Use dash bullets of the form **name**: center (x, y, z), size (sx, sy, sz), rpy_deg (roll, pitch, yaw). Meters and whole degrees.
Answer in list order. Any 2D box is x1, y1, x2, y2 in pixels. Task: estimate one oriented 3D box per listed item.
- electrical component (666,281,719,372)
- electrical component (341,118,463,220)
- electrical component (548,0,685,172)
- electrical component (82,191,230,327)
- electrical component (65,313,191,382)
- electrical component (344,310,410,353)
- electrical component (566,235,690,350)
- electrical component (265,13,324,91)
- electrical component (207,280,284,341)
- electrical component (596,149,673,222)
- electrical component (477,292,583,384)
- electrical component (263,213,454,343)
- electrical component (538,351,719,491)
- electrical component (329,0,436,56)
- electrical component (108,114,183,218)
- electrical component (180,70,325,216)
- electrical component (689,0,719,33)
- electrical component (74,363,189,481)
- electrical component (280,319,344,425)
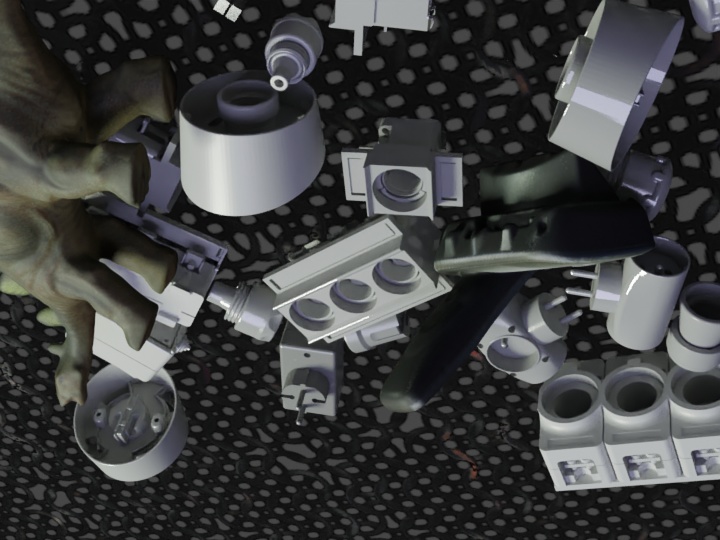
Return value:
- **electrical component**: center (0.254, 0.042, 0.797), size (0.045, 0.045, 0.055), rpy_deg (8, 135, 7)
- **electrical component**: center (0.031, -0.071, 0.731), size (0.081, 0.063, 0.042), rpy_deg (5, 135, 11)
- **electrical component**: center (0.153, -0.111, 0.642), size (0.064, 0.099, 0.099), rpy_deg (21, 135, 2)
- **electrical component**: center (-0.175, -0.009, 0.842), size (0.121, 0.063, 0.078), rpy_deg (24, 134, -9)
- **electrical component**: center (-0.188, 0.047, 0.901), size (0.096, 0.061, 0.061), rpy_deg (32, 132, -16)
- **electrical component**: center (0.013, 0.042, 0.862), size (0.046, 0.040, 0.040), rpy_deg (-15, 128, 18)
- **electrical component**: center (0.192, 0.014, 0.786), size (0.079, 0.044, 0.077), rpy_deg (9, 135, 6)
- **electrical component**: center (-0.045, -0.136, 0.689), size (0.035, 0.061, 0.035), rpy_deg (7, 134, 8)
- **electrical component**: center (-0.093, 0.029, 0.872), size (0.062, 0.043, 0.043), rpy_deg (24, 134, -7)
- **electrical component**: center (0.174, -0.061, 0.720), size (0.062, 0.048, 0.048), rpy_deg (20, 135, 5)
- **electrical component**: center (0.133, 0.042, 0.828), size (0.077, 0.044, 0.079), rpy_deg (40, 130, -23)
- **electrical component**: center (0.000, 0.000, 0.808), size (0.121, 0.063, 0.078), rpy_deg (-25, 123, 32)
- **electrical component**: center (0.221, 0.113, 0.842), size (0.150, 0.089, 0.061), rpy_deg (-9, 130, 22)
- **electrical component**: center (0.016, -0.174, 0.652), size (0.064, 0.042, 0.081), rpy_deg (8, 135, 4)
- **electrical component**: center (-0.153, -0.083, 0.783), size (0.064, 0.042, 0.081), rpy_deg (28, 133, -8)
- **electrical component**: center (-0.073, -0.089, 0.717), size (0.099, 0.099, 0.064), rpy_deg (5, 128, 9)
- **electrical component**: center (0.218, -0.164, 0.610), size (0.062, 0.048, 0.048), rpy_deg (-12, 129, 16)
- **electrical component**: center (-0.205, 0.137, 0.969), size (0.099, 0.099, 0.064), rpy_deg (0, 139, 14)
- **electrical component**: center (-0.043, 0.094, 0.899), size (0.047, 0.075, 0.083), rpy_deg (8, 134, 7)
